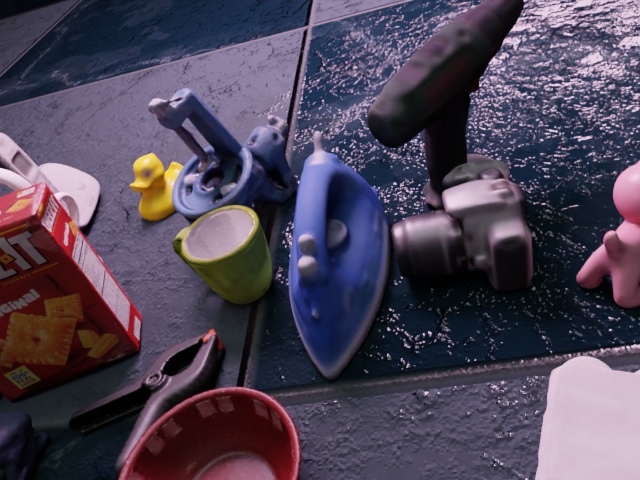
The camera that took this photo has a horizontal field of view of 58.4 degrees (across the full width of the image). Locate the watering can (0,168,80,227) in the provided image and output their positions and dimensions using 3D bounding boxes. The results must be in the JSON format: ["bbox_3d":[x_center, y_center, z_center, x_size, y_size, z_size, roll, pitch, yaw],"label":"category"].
[{"bbox_3d":[-0.377,-0.006,0.745,0.101,0.194,0.172,-17,39,4],"label":"watering can"}]

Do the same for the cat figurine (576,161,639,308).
[{"bbox_3d":[0.297,-0.021,0.533,0.128,0.118,0.067,-40,43,-23],"label":"cat figurine"}]

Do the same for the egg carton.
[{"bbox_3d":[0.212,0.153,0.403,0.107,0.069,0.150,3,44,26],"label":"egg carton"}]

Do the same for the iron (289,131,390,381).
[{"bbox_3d":[0.006,0.002,0.612,0.118,0.142,0.258,-9,40,14],"label":"iron"}]

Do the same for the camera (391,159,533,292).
[{"bbox_3d":[0.145,-0.019,0.610,0.136,0.101,0.143,-12,39,11],"label":"camera"}]

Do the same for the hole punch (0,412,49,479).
[{"bbox_3d":[-0.343,0.211,0.557,0.108,0.091,0.101,-11,39,11],"label":"hole punch"}]

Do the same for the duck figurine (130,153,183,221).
[{"bbox_3d":[-0.249,-0.093,0.879,0.077,0.086,0.105,7,46,30],"label":"duck figurine"}]

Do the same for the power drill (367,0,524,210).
[{"bbox_3d":[0.161,-0.149,0.670,0.230,0.209,0.075,-37,41,-20],"label":"power drill"}]

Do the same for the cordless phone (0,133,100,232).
[{"bbox_3d":[-0.430,-0.101,0.887,0.094,0.185,0.147,-17,39,4],"label":"cordless phone"}]

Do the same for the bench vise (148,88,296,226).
[{"bbox_3d":[-0.132,-0.116,0.748,0.121,0.220,0.207,1,43,25],"label":"bench vise"}]
